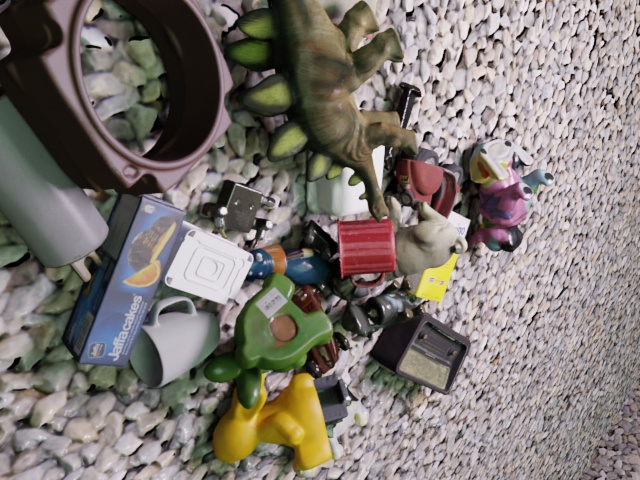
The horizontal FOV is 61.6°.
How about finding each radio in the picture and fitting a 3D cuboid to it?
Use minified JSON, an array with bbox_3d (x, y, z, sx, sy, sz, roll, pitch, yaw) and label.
[{"bbox_3d":[0.214,0.223,1.096,0.229,0.073,0.131,33,83,-45],"label":"radio"}]

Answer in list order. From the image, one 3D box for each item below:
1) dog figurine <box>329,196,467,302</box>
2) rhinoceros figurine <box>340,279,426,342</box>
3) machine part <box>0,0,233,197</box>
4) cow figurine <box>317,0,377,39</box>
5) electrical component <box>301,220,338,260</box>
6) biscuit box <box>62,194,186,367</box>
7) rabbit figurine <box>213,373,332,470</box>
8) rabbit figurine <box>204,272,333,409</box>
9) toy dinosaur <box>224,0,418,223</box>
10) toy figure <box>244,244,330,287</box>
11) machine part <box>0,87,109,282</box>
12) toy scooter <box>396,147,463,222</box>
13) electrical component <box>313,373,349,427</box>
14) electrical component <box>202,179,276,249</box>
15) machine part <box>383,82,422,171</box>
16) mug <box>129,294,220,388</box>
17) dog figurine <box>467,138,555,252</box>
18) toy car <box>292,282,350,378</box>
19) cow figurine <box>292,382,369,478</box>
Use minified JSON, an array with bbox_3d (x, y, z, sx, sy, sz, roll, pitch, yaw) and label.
[{"bbox_3d":[0.125,0.040,0.881,0.190,0.173,0.121,-53,129,-20],"label":"dog figurine"},{"bbox_3d":[0.108,0.124,0.947,0.190,0.112,0.073,-3,66,-56],"label":"rhinoceros figurine"},{"bbox_3d":[-0.185,-0.160,0.530,0.201,0.087,0.201,-58,137,-38],"label":"machine part"},{"bbox_3d":[-0.004,-0.335,0.672,0.195,0.086,0.127,-1,113,-40],"label":"cow figurine"},{"bbox_3d":[-0.002,-0.002,0.819,0.063,0.094,0.021,43,105,-11],"label":"electrical component"},{"bbox_3d":[-0.230,0.045,0.629,0.062,0.059,0.202,20,92,-45],"label":"biscuit box"},{"bbox_3d":[-0.082,0.279,0.816,0.173,0.122,0.162,-16,108,-6],"label":"rabbit figurine"},{"bbox_3d":[-0.075,0.153,0.748,0.159,0.121,0.170,-52,177,-29],"label":"rabbit figurine"},{"bbox_3d":[-0.003,-0.199,0.647,0.199,0.105,0.470,-27,124,-4],"label":"toy dinosaur"},{"bbox_3d":[-0.056,0.039,0.790,0.154,0.058,0.064,7,96,-39],"label":"toy figure"},{"bbox_3d":[-0.285,-0.058,0.528,0.079,0.079,0.242,-40,127,-24],"label":"machine part"},{"bbox_3d":[0.191,-0.083,0.953,0.183,0.075,0.135,13,91,-48],"label":"toy scooter"},{"bbox_3d":[0.015,0.262,0.884,0.048,0.075,0.119,-13,159,-11],"label":"electrical component"},{"bbox_3d":[-0.105,-0.036,0.722,0.102,0.045,0.078,26,90,-45],"label":"electrical component"},{"bbox_3d":[0.128,-0.186,0.870,0.084,0.039,0.138,29,79,-71],"label":"machine part"},{"bbox_3d":[-0.184,0.119,0.694,0.107,0.081,0.109,-19,117,-49],"label":"mug"},{"bbox_3d":[0.353,-0.075,1.096,0.108,0.192,0.219,-33,160,-32],"label":"dog figurine"},{"bbox_3d":[-0.006,0.151,0.884,0.089,0.053,0.201,-42,129,-27],"label":"toy car"},{"bbox_3d":[0.006,0.336,0.953,0.167,0.068,0.098,-44,125,-25],"label":"cow figurine"}]
